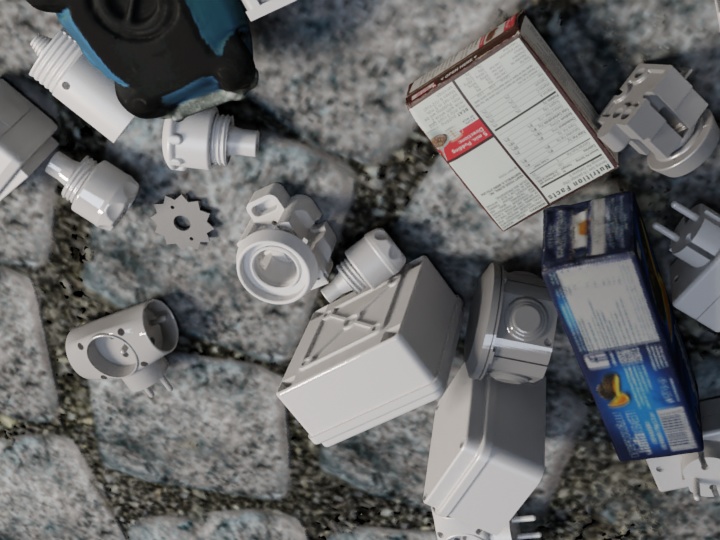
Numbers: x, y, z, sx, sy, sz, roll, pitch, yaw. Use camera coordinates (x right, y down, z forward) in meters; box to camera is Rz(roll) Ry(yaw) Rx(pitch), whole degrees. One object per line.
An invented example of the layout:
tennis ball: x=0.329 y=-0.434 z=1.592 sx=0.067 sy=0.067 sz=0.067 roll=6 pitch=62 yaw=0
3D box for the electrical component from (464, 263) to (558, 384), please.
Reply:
electrical component: x=0.102 y=0.038 z=0.734 sx=0.051 sy=0.080 sz=0.080 roll=11 pitch=125 yaw=0

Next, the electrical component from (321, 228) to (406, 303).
electrical component: x=0.000 y=0.000 z=0.749 sx=0.061 sy=0.035 sz=0.035 roll=-38 pitch=110 yaw=3

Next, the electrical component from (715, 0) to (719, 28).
electrical component: x=0.233 y=-0.122 z=0.606 sx=0.061 sy=0.061 sz=0.096 roll=-4 pitch=122 yaw=16

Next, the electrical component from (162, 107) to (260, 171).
electrical component: x=-0.099 y=-0.088 z=0.720 sx=0.062 sy=0.048 sz=0.048 roll=7 pitch=124 yaw=1

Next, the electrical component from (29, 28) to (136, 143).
electrical component: x=-0.183 y=-0.127 z=0.714 sx=0.081 sy=0.043 sz=0.043 roll=39 pitch=123 yaw=-13

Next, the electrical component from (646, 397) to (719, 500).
electrical component: x=0.247 y=0.135 z=0.765 sx=0.083 sy=0.075 sz=0.047 roll=-17 pitch=117 yaw=23

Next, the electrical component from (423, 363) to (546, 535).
electrical component: x=0.090 y=0.120 z=0.770 sx=0.057 sy=0.113 sz=0.078 roll=24 pitch=125 yaw=-6

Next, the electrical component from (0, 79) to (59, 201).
electrical component: x=-0.265 y=-0.075 z=0.756 sx=0.061 sy=0.061 sz=0.096 roll=41 pitch=122 yaw=-14

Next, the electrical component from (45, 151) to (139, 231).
electrical component: x=-0.191 y=-0.060 z=0.760 sx=0.062 sy=0.043 sz=0.043 roll=33 pitch=124 yaw=-7

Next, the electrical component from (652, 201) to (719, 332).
electrical component: x=0.224 y=-0.017 z=0.687 sx=0.076 sy=0.047 sz=0.083 roll=30 pitch=125 yaw=-7

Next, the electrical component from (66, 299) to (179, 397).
electrical component: x=-0.176 y=0.068 z=0.841 sx=0.077 sy=0.044 sz=0.079 roll=-19 pitch=117 yaw=24

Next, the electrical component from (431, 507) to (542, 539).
electrical component: x=0.106 y=0.210 z=0.868 sx=0.079 sy=0.044 sz=0.077 roll=-10 pitch=120 yaw=19

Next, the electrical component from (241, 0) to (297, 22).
electrical component: x=-0.002 y=-0.207 z=0.589 sx=0.150 sy=0.089 sz=0.061 roll=-19 pitch=117 yaw=24

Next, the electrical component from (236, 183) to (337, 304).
electrical component: x=-0.053 y=-0.013 z=0.750 sx=0.058 sy=0.057 sz=0.078 roll=-22 pitch=116 yaw=25

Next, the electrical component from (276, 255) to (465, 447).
electrical component: x=0.010 y=0.056 z=0.750 sx=0.109 sy=0.108 sz=0.056 roll=-28 pitch=110 yaw=27

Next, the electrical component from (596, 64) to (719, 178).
electrical component: x=0.182 y=-0.089 z=0.647 sx=0.055 sy=0.048 sz=0.066 roll=38 pitch=89 yaw=-20
